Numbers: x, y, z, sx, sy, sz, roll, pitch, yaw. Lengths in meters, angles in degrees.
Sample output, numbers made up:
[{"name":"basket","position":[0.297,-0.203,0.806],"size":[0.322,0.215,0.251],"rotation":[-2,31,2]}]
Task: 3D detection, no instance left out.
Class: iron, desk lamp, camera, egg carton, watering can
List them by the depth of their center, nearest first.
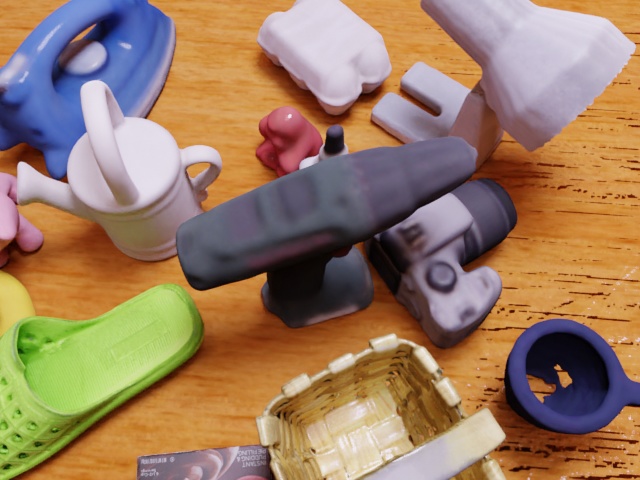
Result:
[{"name":"watering can","position":[-0.181,-0.058,0.520],"size":[0.173,0.194,0.100],"rotation":[-34,69,-14]},{"name":"camera","position":[0.129,0.005,0.541],"size":[0.137,0.101,0.143],"rotation":[-30,69,-13]},{"name":"desk lamp","position":[0.159,-0.154,0.552],"size":[0.203,0.213,0.118],"rotation":[36,71,15]},{"name":"iron","position":[-0.249,-0.199,0.613],"size":[0.118,0.141,0.258],"rotation":[25,68,12]},{"name":"egg carton","position":[0.006,-0.218,0.660],"size":[0.107,0.069,0.150],"rotation":[-40,71,-16]}]

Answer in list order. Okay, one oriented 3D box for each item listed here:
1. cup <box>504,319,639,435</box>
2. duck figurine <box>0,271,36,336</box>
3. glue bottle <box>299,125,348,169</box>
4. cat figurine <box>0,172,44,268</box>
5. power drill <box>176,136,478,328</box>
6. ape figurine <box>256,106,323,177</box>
[{"name":"cup","position":[0.209,0.126,0.489],"size":[0.117,0.095,0.092],"rotation":[13,66,6]},{"name":"duck figurine","position":[-0.326,0.054,0.529],"size":[0.104,0.086,0.077],"rotation":[32,70,14]},{"name":"glue bottle","position":[0.011,-0.052,0.528],"size":[0.078,0.173,0.037],"rotation":[-5,65,-2]},{"name":"cat figurine","position":[-0.325,-0.030,0.550],"size":[0.067,0.118,0.127],"rotation":[-28,68,-12]},{"name":"power drill","position":[0.004,0.002,0.484],"size":[0.229,0.208,0.075],"rotation":[-16,66,-7]},{"name":"ape figurine","position":[-0.034,-0.107,0.598],"size":[0.076,0.092,0.078],"rotation":[-3,65,-1]}]
